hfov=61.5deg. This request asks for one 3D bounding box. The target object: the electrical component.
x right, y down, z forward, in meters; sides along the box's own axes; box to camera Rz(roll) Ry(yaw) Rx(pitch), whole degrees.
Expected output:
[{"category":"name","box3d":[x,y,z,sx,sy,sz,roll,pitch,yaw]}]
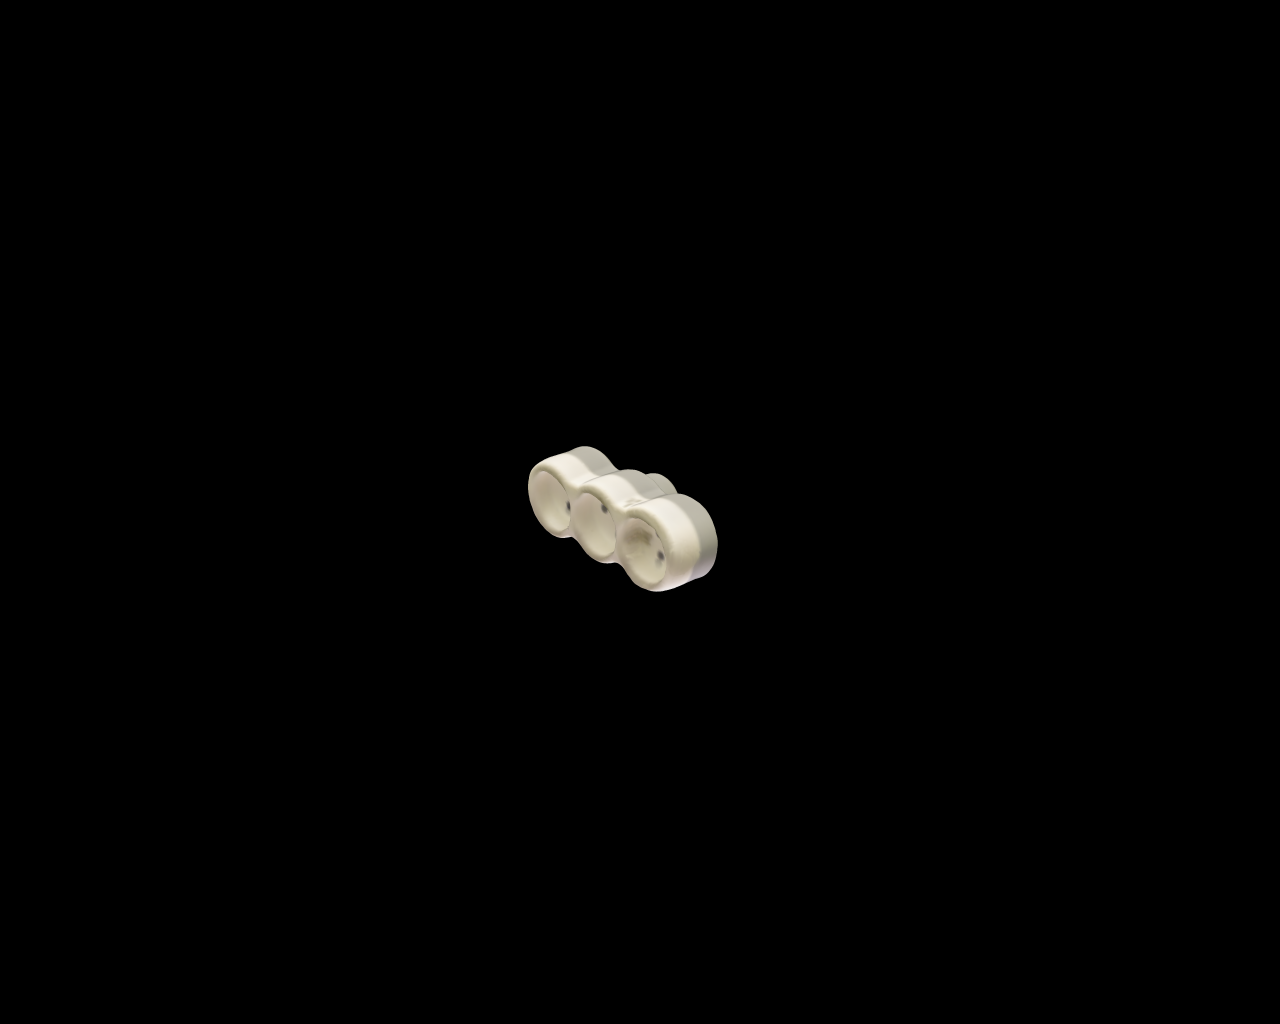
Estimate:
[{"category":"electrical component","box3d":[0.001,-0.003,0.650,0.074,0.052,0.138,-21,33,-36]}]
